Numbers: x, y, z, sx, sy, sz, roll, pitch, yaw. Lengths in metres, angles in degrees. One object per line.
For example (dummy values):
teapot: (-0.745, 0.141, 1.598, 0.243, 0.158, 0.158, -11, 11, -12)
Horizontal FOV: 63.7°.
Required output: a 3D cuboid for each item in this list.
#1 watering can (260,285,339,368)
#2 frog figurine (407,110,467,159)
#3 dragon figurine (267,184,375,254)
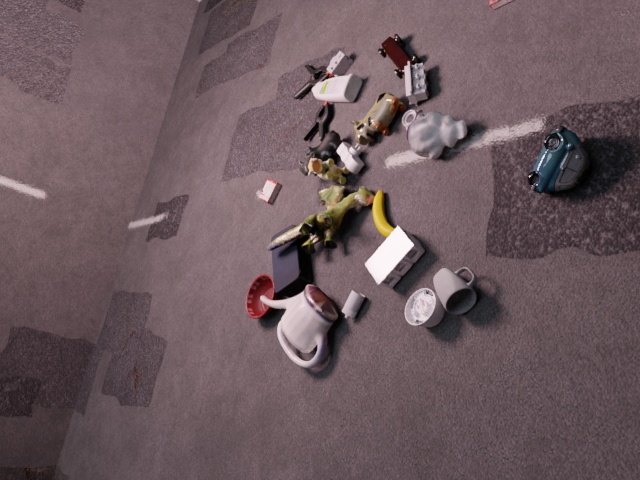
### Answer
watering can: (-0.068, 0.232, 1.620, 0.222, 0.103, 0.354, -52, 48, 15)
frog figurine: (0.331, -0.295, 1.460, 0.161, 0.124, 0.135, 24, 122, 43)
dragon figurine: (0.005, -0.086, 1.713, 0.408, 0.120, 0.248, -11, 39, 36)
